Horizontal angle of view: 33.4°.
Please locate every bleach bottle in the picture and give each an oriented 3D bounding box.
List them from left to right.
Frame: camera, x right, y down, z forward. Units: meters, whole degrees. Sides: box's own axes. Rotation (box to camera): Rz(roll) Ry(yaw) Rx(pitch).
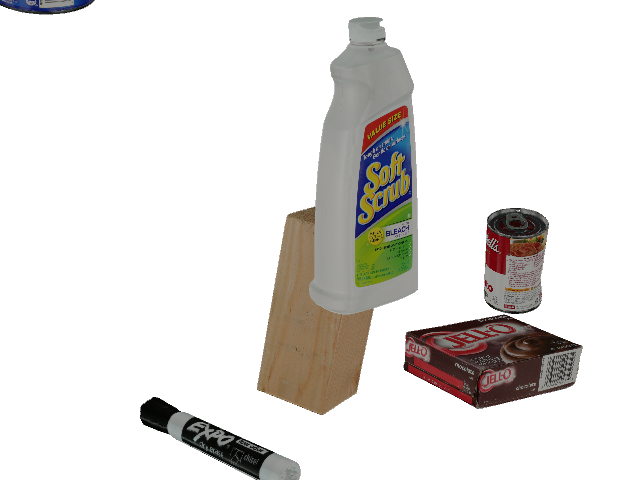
[{"bbox_3d":[0.037,-0.067,0.940,0.102,0.251,0.068,-15,24,-31],"label":"bleach bottle"}]

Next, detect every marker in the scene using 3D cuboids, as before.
[{"bbox_3d":[-0.063,0.118,0.629,0.121,0.020,0.020,16,10,37],"label":"marker"}]

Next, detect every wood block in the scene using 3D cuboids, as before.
[{"bbox_3d":[0.002,0.074,1.193,0.090,0.206,0.090,18,17,24],"label":"wood block"}]

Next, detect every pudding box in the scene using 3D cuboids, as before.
[{"bbox_3d":[0.137,0.094,0.853,0.113,0.039,0.090,-4,17,-35],"label":"pudding box"}]

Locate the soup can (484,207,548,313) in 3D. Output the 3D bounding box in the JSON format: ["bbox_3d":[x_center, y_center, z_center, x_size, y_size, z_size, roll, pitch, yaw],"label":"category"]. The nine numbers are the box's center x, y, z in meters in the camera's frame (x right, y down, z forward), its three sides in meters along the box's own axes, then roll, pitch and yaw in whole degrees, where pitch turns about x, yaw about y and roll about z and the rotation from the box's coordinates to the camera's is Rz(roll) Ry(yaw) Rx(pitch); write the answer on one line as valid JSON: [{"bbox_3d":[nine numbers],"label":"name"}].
[{"bbox_3d":[0.221,0.023,1.209,0.068,0.102,0.068,-2,29,1],"label":"soup can"}]

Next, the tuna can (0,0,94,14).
[{"bbox_3d":[-0.207,-0.200,0.792,0.086,0.034,0.086,6,36,-4],"label":"tuna can"}]
